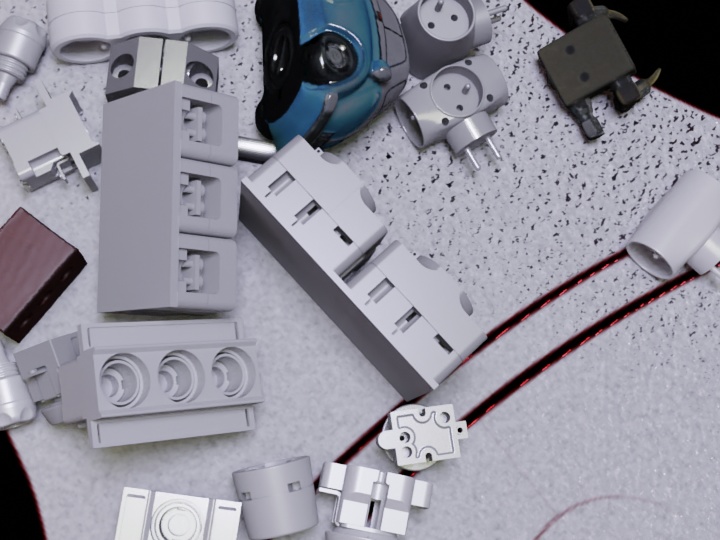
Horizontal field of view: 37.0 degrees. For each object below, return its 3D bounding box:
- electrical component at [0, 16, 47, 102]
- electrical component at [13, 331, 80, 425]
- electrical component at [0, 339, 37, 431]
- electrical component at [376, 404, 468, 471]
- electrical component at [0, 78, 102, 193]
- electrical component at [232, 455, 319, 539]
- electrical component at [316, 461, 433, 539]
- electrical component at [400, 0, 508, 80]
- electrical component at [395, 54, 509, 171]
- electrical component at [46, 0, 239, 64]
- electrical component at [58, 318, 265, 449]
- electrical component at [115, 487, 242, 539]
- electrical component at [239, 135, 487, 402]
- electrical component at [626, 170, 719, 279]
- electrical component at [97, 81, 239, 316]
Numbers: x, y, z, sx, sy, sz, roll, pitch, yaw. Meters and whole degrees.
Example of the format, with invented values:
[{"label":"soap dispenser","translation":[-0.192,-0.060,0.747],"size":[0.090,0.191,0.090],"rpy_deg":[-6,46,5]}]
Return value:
[{"label":"electrical component","translation":[-0.256,-0.154,0.793],"size":[0.035,0.035,0.061],"rpy_deg":[19,79,-3]},{"label":"electrical component","translation":[-0.203,0.074,0.744],"size":[0.048,0.066,0.055],"rpy_deg":[-20,90,28]},{"label":"electrical component","translation":[-0.248,0.079,0.748],"size":[0.035,0.035,0.061],"rpy_deg":[-16,79,-10]},{"label":"electrical component","translation":[0.042,0.118,0.765],"size":[0.066,0.055,0.048],"rpy_deg":[-7,80,-8]},{"label":"electrical component","translation":[-0.225,-0.091,0.781],"size":[0.064,0.042,0.081],"rpy_deg":[-28,83,-8]},{"label":"electrical component","translation":[-0.057,0.158,0.747],"size":[0.055,0.055,0.047],"rpy_deg":[-11,84,-9]},{"label":"electrical component","translation":[0.007,0.170,0.751],"size":[0.078,0.058,0.057],"rpy_deg":[12,75,-5]},{"label":"electrical component","translation":[0.074,-0.185,0.819],"size":[0.079,0.077,0.044],"rpy_deg":[-20,82,-11]},{"label":"electrical component","translation":[0.079,-0.114,0.822],"size":[0.077,0.044,0.079],"rpy_deg":[-29,84,-12]},{"label":"electrical component","translation":[-0.164,-0.202,0.805],"size":[0.138,0.052,0.073],"rpy_deg":[-7,80,-9]},{"label":"electrical component","translation":[-0.134,0.076,0.724],"size":[0.121,0.063,0.078],"rpy_deg":[0,77,-40]},{"label":"electrical component","translation":[-0.128,0.212,0.721],"size":[0.079,0.063,0.121],"rpy_deg":[9,78,-6]},{"label":"electrical component","translation":[0.000,0.000,0.758],"size":[0.060,0.105,0.186],"rpy_deg":[-42,87,-13]},{"label":"electrical component","translation":[0.259,-0.023,0.827],"size":[0.079,0.044,0.077],"rpy_deg":[41,77,2]},{"label":"electrical component","translation":[-0.131,-0.045,0.748],"size":[0.062,0.089,0.150],"rpy_deg":[6,81,-45]}]
